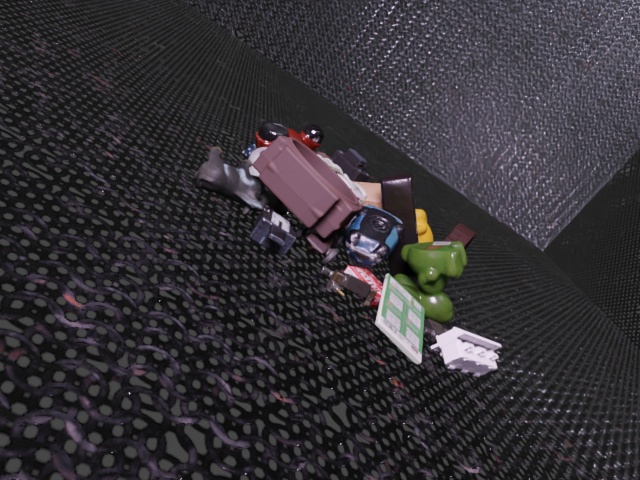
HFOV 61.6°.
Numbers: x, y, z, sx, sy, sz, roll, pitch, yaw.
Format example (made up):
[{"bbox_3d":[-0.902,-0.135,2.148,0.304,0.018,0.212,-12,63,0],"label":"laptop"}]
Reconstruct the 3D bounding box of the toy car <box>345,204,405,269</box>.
[{"bbox_3d":[0.104,0.007,1.115,0.109,0.102,0.162,24,41,5],"label":"toy car"}]

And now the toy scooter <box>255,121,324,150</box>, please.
[{"bbox_3d":[-0.082,-0.210,1.273,0.184,0.135,0.075,-7,49,-37],"label":"toy scooter"}]

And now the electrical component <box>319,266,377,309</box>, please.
[{"bbox_3d":[0.052,0.086,0.969,0.102,0.045,0.078,29,-8,-31],"label":"electrical component"}]

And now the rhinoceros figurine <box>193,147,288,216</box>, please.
[{"bbox_3d":[-0.142,-0.099,1.008,0.190,0.073,0.112,24,22,-34],"label":"rhinoceros figurine"}]

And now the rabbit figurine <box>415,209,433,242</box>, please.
[{"bbox_3d":[0.217,-0.013,1.381,0.173,0.122,0.162,45,29,-51],"label":"rabbit figurine"}]

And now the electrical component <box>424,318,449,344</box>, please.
[{"bbox_3d":[0.235,0.187,1.084,0.094,0.021,0.063,26,21,-27],"label":"electrical component"}]

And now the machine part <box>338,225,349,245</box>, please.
[{"bbox_3d":[0.047,-0.040,1.198,0.243,0.079,0.079,32,19,-11],"label":"machine part"}]

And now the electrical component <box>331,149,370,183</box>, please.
[{"bbox_3d":[0.069,-0.181,1.481,0.058,0.134,0.115,10,30,-53],"label":"electrical component"}]

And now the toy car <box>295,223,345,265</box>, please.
[{"bbox_3d":[-0.002,-0.003,1.062,0.089,0.053,0.202,47,14,-4],"label":"toy car"}]

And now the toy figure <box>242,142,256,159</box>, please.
[{"bbox_3d":[-0.130,-0.214,1.331,0.064,0.057,0.154,-1,-2,31],"label":"toy figure"}]

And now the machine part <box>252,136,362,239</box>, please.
[{"bbox_3d":[-0.017,-0.104,1.028,0.201,0.087,0.201,46,15,4],"label":"machine part"}]

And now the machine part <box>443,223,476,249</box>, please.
[{"bbox_3d":[0.335,0.034,1.404,0.056,0.179,0.179,40,19,13],"label":"machine part"}]

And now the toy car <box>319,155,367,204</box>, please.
[{"bbox_3d":[0.032,-0.137,1.202,0.073,0.056,0.202,23,19,-40],"label":"toy car"}]

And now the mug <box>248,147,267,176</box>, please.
[{"bbox_3d":[-0.110,-0.131,1.147,0.109,0.081,0.107,36,29,-19],"label":"mug"}]

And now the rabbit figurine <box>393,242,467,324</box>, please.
[{"bbox_3d":[0.228,0.096,1.122,0.159,0.170,0.121,-2,11,13],"label":"rabbit figurine"}]

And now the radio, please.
[{"bbox_3d":[0.189,-0.038,1.244,0.073,0.229,0.131,-4,10,12],"label":"radio"}]

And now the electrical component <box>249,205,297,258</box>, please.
[{"bbox_3d":[-0.080,-0.009,0.942,0.075,0.047,0.119,31,20,-17],"label":"electrical component"}]
